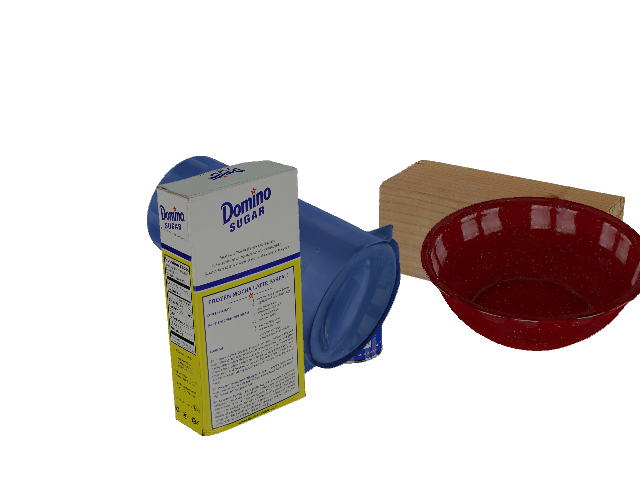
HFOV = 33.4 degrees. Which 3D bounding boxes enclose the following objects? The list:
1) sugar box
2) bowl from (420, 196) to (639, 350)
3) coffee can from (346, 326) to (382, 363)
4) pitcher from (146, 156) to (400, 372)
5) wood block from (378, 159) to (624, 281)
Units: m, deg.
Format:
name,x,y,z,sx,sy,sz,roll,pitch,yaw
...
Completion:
name,x,y,z,sx,sy,sz,roll,pitch,yaw
sugar box,-0.060,0.039,0.738,0.093,0.176,0.048,-17,23,-38
bowl,0.153,0.030,0.770,0.162,0.055,0.162,-3,32,1
coffee can,0.038,0.089,1.517,0.103,0.140,0.103,-1,21,0
pitcher,-0.058,0.019,1.031,0.243,0.145,0.148,29,31,30
wood block,0.165,-0.007,0.997,0.206,0.090,0.090,14,27,31
